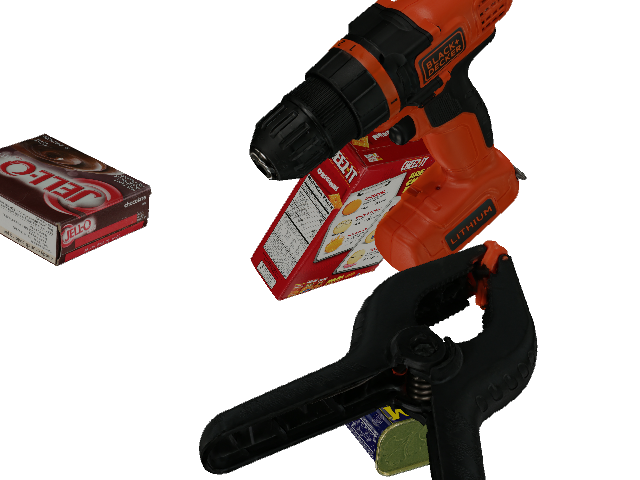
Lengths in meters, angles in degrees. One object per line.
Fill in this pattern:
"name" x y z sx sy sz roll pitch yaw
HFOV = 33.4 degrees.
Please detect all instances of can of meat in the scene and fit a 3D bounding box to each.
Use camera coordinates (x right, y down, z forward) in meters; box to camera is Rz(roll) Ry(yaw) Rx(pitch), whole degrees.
"can of meat" 0.075 0.156 0.963 0.101 0.057 0.084 -10 32 -26

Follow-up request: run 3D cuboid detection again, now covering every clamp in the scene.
"clamp" 0.047 0.064 0.438 0.120 0.039 0.171 33 52 23

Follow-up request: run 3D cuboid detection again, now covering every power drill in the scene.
"power drill" 0.052 -0.058 0.650 0.057 0.184 0.187 42 -15 35

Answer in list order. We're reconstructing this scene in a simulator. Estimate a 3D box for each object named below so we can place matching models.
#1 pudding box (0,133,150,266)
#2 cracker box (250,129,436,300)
"pudding box" -0.192 -0.031 0.759 0.114 0.039 0.089 24 30 27
"cracker box" 0.037 -0.040 1.167 0.163 0.072 0.214 -15 -31 -43
